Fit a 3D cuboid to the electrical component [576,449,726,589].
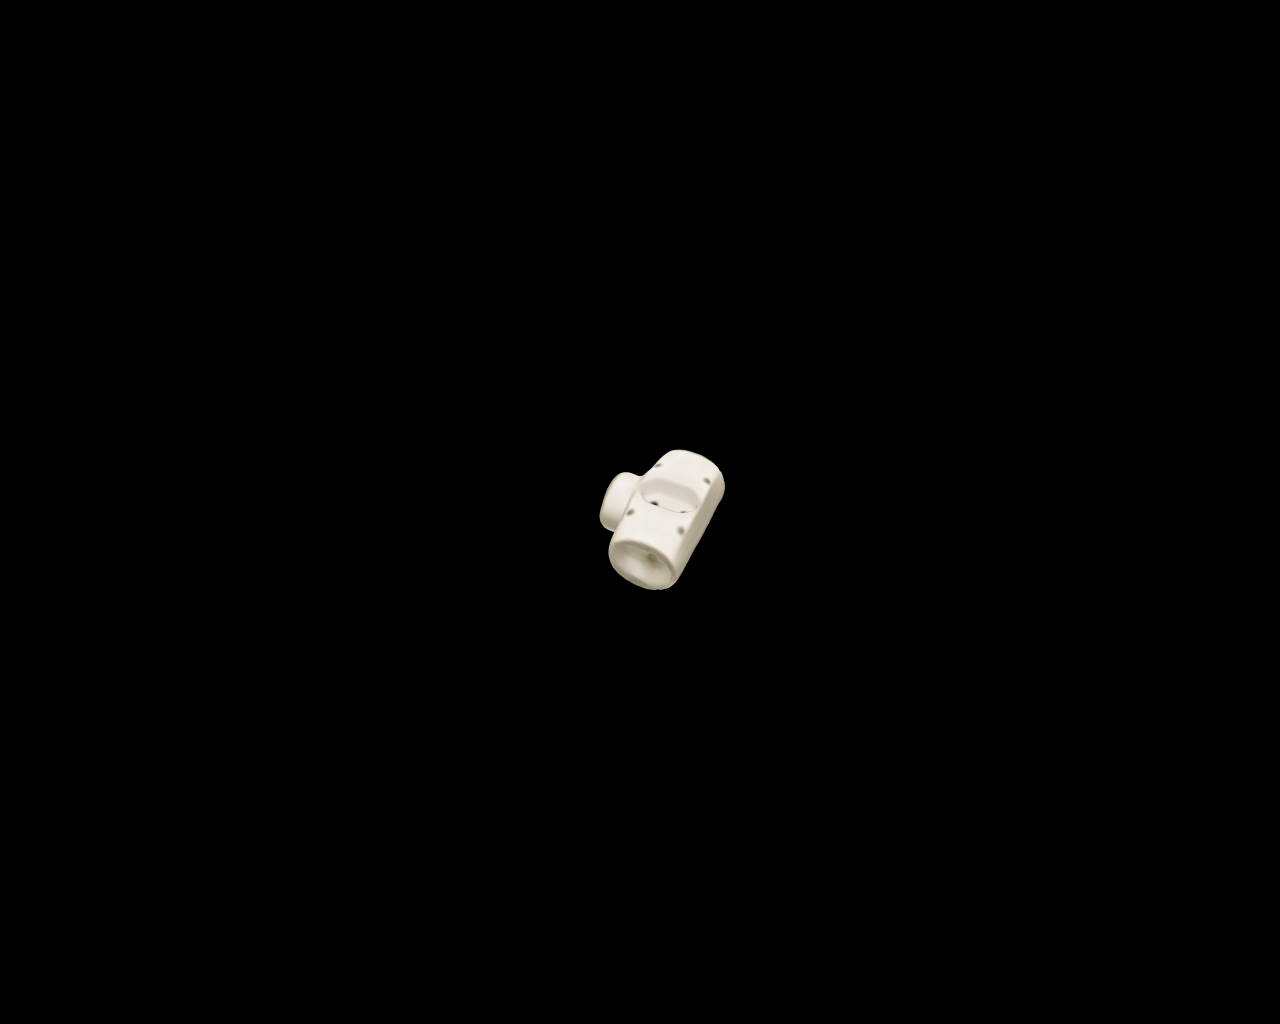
[{"bbox_3d":[0.001,-0.003,0.650,0.079,0.077,0.043,21,-36,16],"label":"electrical component"}]
